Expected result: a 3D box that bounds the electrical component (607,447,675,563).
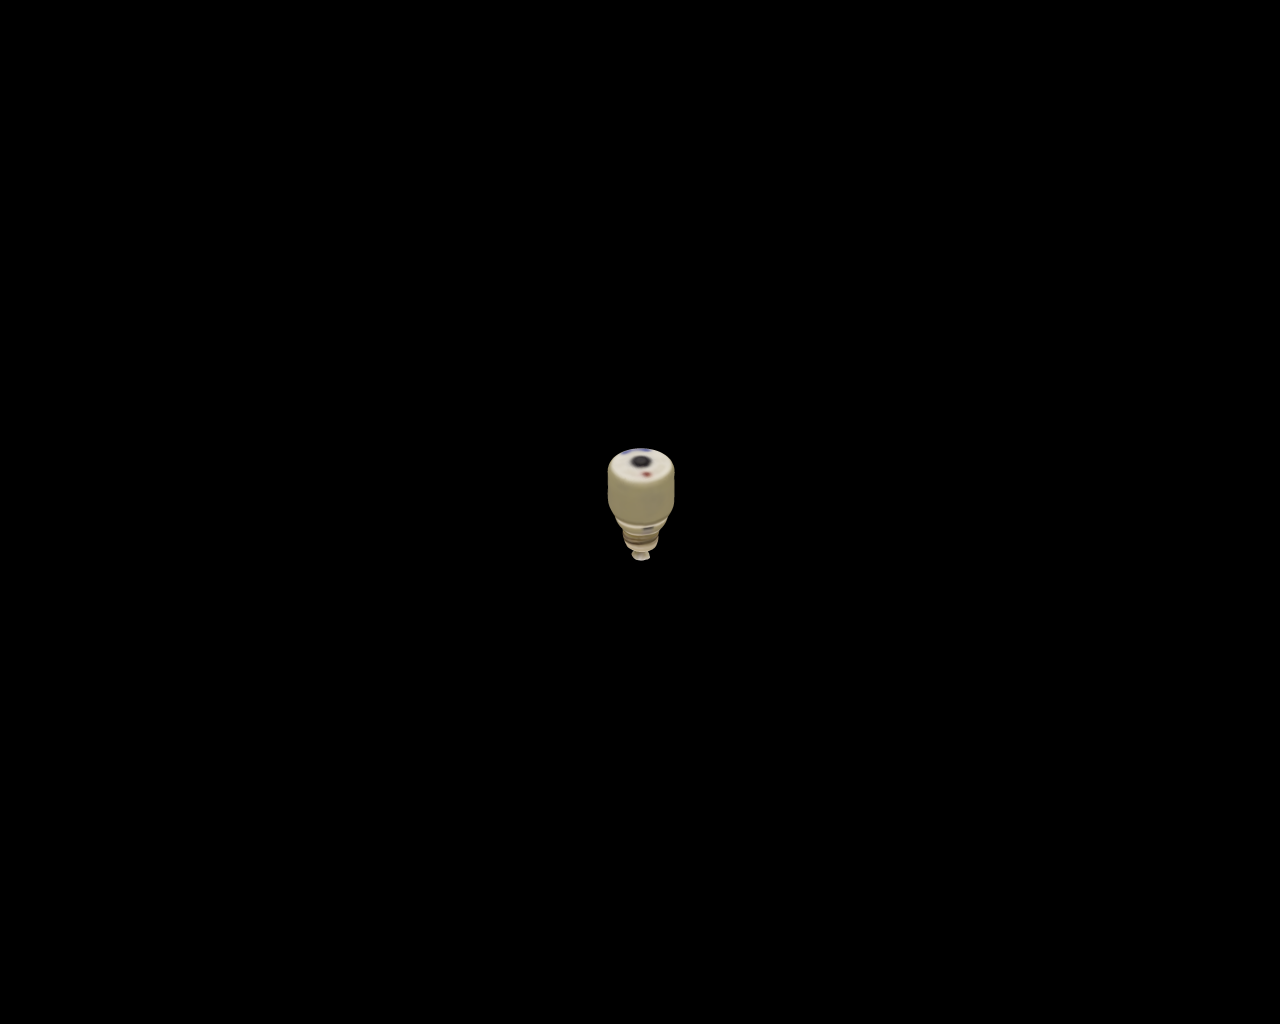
[{"bbox_3d":[0.001,-0.003,0.650,0.040,0.078,0.040,0,38,0],"label":"electrical component"}]
